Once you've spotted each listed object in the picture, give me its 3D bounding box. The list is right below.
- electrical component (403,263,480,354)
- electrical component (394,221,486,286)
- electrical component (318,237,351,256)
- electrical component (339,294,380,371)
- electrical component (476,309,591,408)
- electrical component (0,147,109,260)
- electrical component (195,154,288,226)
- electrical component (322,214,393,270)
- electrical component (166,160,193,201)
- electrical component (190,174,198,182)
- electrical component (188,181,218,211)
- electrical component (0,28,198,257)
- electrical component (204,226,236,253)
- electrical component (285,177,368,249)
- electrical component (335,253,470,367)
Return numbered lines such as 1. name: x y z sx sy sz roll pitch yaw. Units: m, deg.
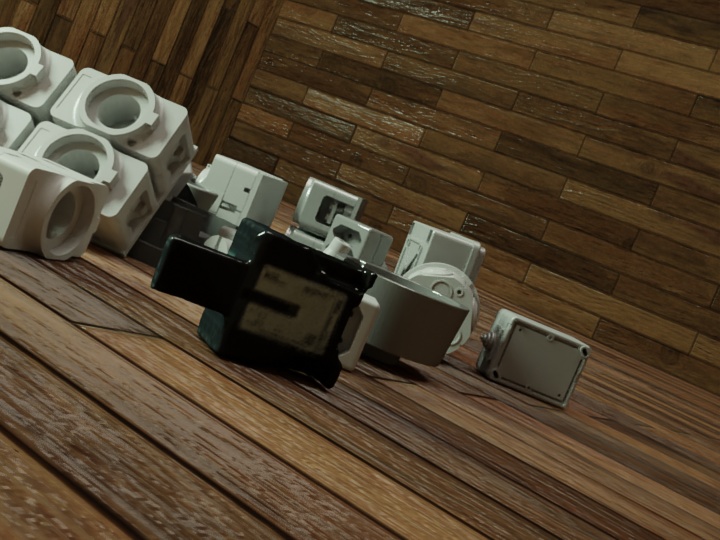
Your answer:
1. electrical component: 0.066 0.035 0.950 0.080 0.080 0.051 23 9 3
2. electrical component: 0.067 0.014 1.035 0.056 0.108 0.109 20 4 -10
3. electrical component: -0.032 0.000 0.955 0.048 0.062 0.048 34 8 -5
4. electrical component: -0.035 0.025 0.719 0.083 0.047 0.075 22 4 -5
5. electrical component: 0.152 0.077 0.989 0.096 0.061 0.061 22 4 -10
6. electrical component: -0.197 -0.040 0.651 0.056 0.050 0.089 24 4 16
7. electrical component: -0.134 -0.069 1.158 0.062 0.089 0.150 23 4 5
8. electrical component: 0.000 0.000 1.020 0.047 0.083 0.076 26 5 38
9. electrical component: -0.183 -0.085 0.866 0.077 0.047 0.066 -3 -17 -27
10. electrical component: -0.212 -0.080 1.061 0.061 0.061 0.096 23 4 9
11. electrical component: -0.166 -0.055 1.029 0.045 0.055 0.045 23 4 -2
12. electrical component: -0.229 -0.101 0.787 0.186 0.105 0.060 23 -27 11
13. electrical component: -0.092 -0.002 0.772 0.077 0.047 0.066 19 6 -42
14. electrical component: -0.042 -0.040 1.175 0.060 0.105 0.186 23 3 1
15. electrical component: 0.020 0.036 0.800 0.108 0.060 0.108 23 4 -2
